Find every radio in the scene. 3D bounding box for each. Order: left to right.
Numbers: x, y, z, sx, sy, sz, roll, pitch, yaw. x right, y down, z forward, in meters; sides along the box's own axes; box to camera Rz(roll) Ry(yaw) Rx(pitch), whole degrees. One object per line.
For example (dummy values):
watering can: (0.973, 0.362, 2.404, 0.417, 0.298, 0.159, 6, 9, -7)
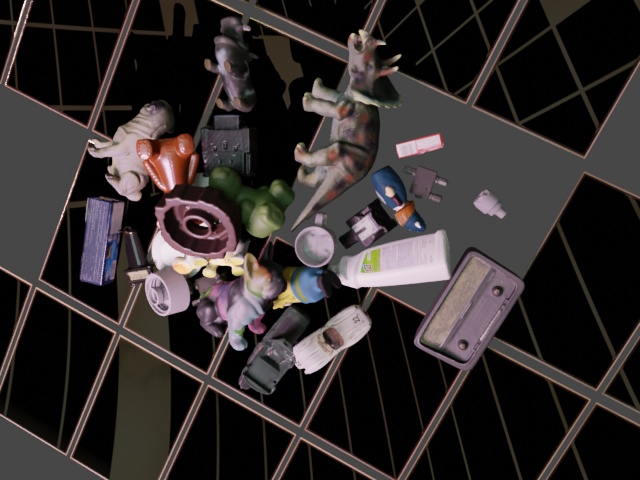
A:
radio: (0.302, 0.141, 1.090, 0.131, 0.073, 0.229, 30, 104, 7)

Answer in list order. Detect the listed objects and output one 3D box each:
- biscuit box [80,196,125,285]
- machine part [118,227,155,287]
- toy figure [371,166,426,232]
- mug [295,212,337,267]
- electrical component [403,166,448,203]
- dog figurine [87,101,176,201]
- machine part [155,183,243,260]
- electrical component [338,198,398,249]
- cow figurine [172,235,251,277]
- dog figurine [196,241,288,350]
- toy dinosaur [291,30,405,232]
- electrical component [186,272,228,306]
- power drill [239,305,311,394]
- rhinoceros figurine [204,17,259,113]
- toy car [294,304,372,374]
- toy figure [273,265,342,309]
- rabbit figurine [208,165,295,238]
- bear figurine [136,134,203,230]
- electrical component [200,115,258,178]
biscuit box: (-0.508, 0.002, 1.249, 0.063, 0.059, 0.202, 13, 100, 9)
machine part: (-0.430, 0.037, 1.251, 0.084, 0.039, 0.138, -13, 97, 22)
toy figure: (0.162, -0.078, 1.095, 0.058, 0.064, 0.154, -27, 97, 50)
mug: (-0.002, -0.003, 1.117, 0.081, 0.107, 0.109, 2, 94, 9)
electrical component: (0.211, -0.116, 1.099, 0.094, 0.021, 0.063, 21, 102, 8)
dog figurine: (-0.383, -0.196, 1.184, 0.191, 0.121, 0.172, -27, 126, -3)
machine part: (-0.240, -0.036, 1.077, 0.179, 0.056, 0.179, 9, 137, 8)
electrical component: (0.094, -0.024, 1.119, 0.075, 0.048, 0.119, 51, 134, 3)
cow figurine: (-0.238, 0.027, 1.178, 0.167, 0.098, 0.068, -2, 140, 7)
dog figurine: (-0.160, 0.099, 1.109, 0.192, 0.108, 0.219, 27, 118, 24)
toy dinosaur: (0.056, -0.200, 1.078, 0.192, 0.131, 0.404, 11, 106, 11)
electrical component: (-0.256, 0.106, 1.218, 0.102, 0.045, 0.078, -13, 94, 14)
power drill: (-0.105, 0.250, 1.125, 0.086, 0.207, 0.232, 38, 92, 3)
rhinoceros figurine: (-0.171, -0.357, 1.104, 0.073, 0.112, 0.190, 8, 115, 39)
toy car: (0.022, 0.216, 1.169, 0.202, 0.056, 0.073, -39, 89, 14)
toy figure: (-0.041, 0.090, 1.130, 0.180, 0.082, 0.089, -16, 82, 45)
rabbit figurine: (-0.162, -0.091, 1.126, 0.170, 0.121, 0.159, 38, 144, -21)
bear figurine: (-0.308, -0.117, 1.129, 0.120, 0.132, 0.195, -6, 96, -9)
electrical component: (-0.195, -0.200, 1.156, 0.115, 0.058, 0.134, 0, 99, 10)
